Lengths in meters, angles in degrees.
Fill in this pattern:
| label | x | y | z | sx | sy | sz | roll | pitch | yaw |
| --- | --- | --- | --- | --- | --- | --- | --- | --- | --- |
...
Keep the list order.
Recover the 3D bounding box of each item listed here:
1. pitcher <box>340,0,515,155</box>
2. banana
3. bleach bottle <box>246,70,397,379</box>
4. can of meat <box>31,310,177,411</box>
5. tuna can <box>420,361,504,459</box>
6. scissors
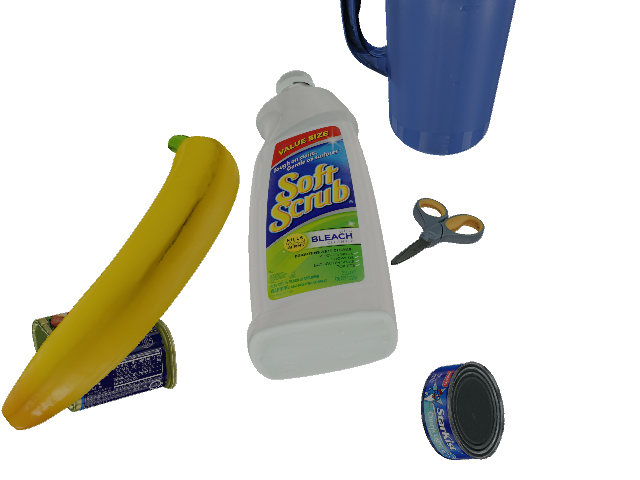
| label | x | y | z | sx | sy | sz | roll | pitch | yaw |
| --- | --- | --- | --- | --- | --- | --- | --- | --- | --- |
| pitcher | 0.114 | -0.203 | 1.059 | 0.144 | 0.243 | 0.149 | -38 | 59 | -26 |
| banana | -0.085 | 0.010 | 0.527 | 0.037 | 0.197 | 0.070 | 42 | -41 | -19 |
| bleach bottle | -0.012 | -0.026 | 0.771 | 0.102 | 0.251 | 0.068 | -10 | -38 | 1 |
| can of meat | -0.175 | 0.089 | 0.856 | 0.083 | 0.057 | 0.102 | -13 | 24 | -29 |
| tuna can | 0.127 | 0.152 | 0.952 | 0.034 | 0.086 | 0.085 | -14 | -9 | 40 |
| scissors | 0.114 | -0.013 | 1.228 | 0.201 | 0.016 | 0.096 | -12 | 40 | -46 |
